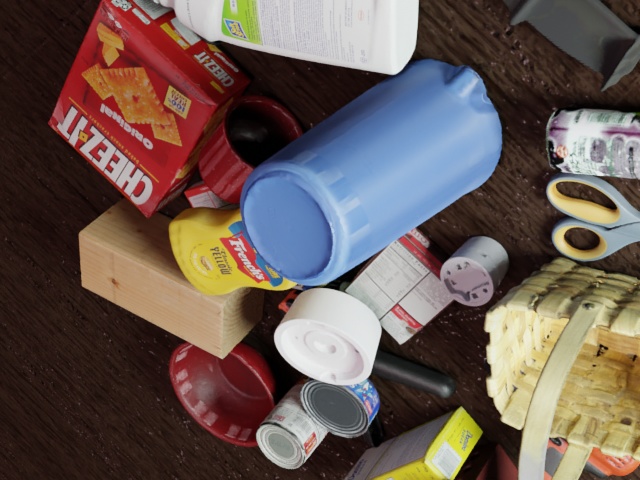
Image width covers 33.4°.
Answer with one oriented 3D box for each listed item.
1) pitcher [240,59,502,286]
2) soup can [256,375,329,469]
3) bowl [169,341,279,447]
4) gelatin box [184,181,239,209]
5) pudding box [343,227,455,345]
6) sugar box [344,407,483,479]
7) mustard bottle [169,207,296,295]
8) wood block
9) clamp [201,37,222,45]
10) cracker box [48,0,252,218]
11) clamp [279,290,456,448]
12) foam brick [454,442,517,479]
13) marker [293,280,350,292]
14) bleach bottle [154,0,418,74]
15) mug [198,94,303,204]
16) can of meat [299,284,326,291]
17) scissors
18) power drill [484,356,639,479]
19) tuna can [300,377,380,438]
[{"bbox_3d":[0.040,-0.051,0.920,0.145,0.242,0.149,7,118,37],"label":"pitcher"},{"bbox_3d":[-0.021,0.211,1.252,0.069,0.102,0.068,19,130,24],"label":"soup can"},{"bbox_3d":[-0.108,0.177,1.325,0.162,0.055,0.162,19,130,25],"label":"bowl"},{"bbox_3d":[-0.099,-0.030,1.191,0.073,0.030,0.089,-14,111,40],"label":"gelatin box"},{"bbox_3d":[0.088,0.046,1.101,0.090,0.039,0.114,44,134,3],"label":"pudding box"},{"bbox_3d":[0.096,0.256,1.206,0.048,0.093,0.177,48,137,-2],"label":"sugar box"},{"bbox_3d":[-0.063,0.007,1.085,0.192,0.058,0.096,-5,117,39],"label":"mustard bottle"},{"bbox_3d":[-0.174,0.042,1.255,0.206,0.090,0.091,25,133,20],"label":"wood block"},{"bbox_3d":[-0.140,-0.270,1.044,0.171,0.039,0.120,34,130,8],"label":"clamp"},{"bbox_3d":[-0.189,-0.147,1.144,0.164,0.072,0.214,44,136,3],"label":"cracker box"},{"bbox_3d":[0.034,0.143,1.210,0.210,0.036,0.165,39,135,5],"label":"clamp"},{"bbox_3d":[0.174,0.269,1.168,0.053,0.078,0.051,-24,106,44],"label":"foam brick"},{"bbox_3d":[-0.012,0.048,1.189,0.121,0.020,0.020,9,125,32],"label":"marker"},{"bbox_3d":[-0.039,-0.218,0.965,0.251,0.068,0.102,14,130,20],"label":"bleach bottle"},{"bbox_3d":[-0.063,-0.085,1.094,0.117,0.093,0.082,18,148,-24],"label":"mug"},{"bbox_3d":[-0.007,0.001,1.127,0.084,0.057,0.102,46,136,-2],"label":"can of meat"},{"bbox_3d":[0.288,0.004,0.939,0.202,0.016,0.096,29,135,17],"label":"scissors"},{"bbox_3d":[0.199,0.217,1.068,0.184,0.057,0.188,37,105,0],"label":"power drill"},{"bbox_3d":[0.023,0.178,1.194,0.086,0.033,0.086,19,134,21],"label":"tuna can"}]
